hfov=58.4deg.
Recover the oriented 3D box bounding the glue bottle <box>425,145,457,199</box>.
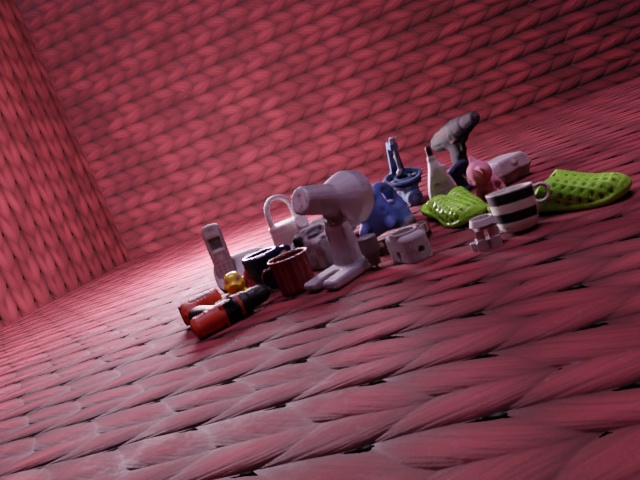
[{"bbox_3d":[0.310,-0.166,1.504,0.078,0.173,0.037,-20,10,7],"label":"glue bottle"}]

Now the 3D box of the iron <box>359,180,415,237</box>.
[{"bbox_3d":[0.171,-0.092,1.490,0.118,0.141,0.259,-17,10,25],"label":"iron"}]

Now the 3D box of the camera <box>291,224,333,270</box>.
[{"bbox_3d":[0.013,0.005,1.405,0.137,0.101,0.142,-27,11,-35],"label":"camera"}]

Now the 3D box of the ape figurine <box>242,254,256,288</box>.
[{"bbox_3d":[-0.162,0.079,1.392,0.077,0.092,0.076,-18,10,19],"label":"ape figurine"}]

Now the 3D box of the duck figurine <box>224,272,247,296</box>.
[{"bbox_3d":[-0.185,0.111,1.279,0.077,0.086,0.104,-21,9,-2],"label":"duck figurine"}]

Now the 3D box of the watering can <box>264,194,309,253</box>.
[{"bbox_3d":[-0.082,-0.032,1.537,0.172,0.194,0.101,-14,12,37],"label":"watering can"}]

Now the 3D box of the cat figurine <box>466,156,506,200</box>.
[{"bbox_3d":[0.409,-0.162,1.440,0.067,0.118,0.128,-15,11,35],"label":"cat figurine"}]

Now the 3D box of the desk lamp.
[{"bbox_3d":[0.033,-0.028,1.199,0.117,0.214,0.204,-12,13,44],"label":"desk lamp"}]

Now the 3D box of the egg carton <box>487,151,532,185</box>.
[{"bbox_3d":[0.495,-0.189,1.553,0.151,0.069,0.107,-25,10,-25],"label":"egg carton"}]

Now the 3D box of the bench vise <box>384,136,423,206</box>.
[{"bbox_3d":[0.234,-0.212,1.795,0.122,0.220,0.207,-25,10,-22],"label":"bench vise"}]

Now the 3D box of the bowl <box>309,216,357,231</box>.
[{"bbox_3d":[0.044,-0.033,1.643,0.167,0.075,0.167,-20,9,4],"label":"bowl"}]

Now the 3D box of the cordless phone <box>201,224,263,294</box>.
[{"bbox_3d":[-0.221,0.034,1.497,0.147,0.185,0.094,-22,9,-7],"label":"cordless phone"}]

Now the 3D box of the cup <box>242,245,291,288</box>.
[{"bbox_3d":[-0.112,0.068,1.337,0.118,0.095,0.091,-22,9,-8],"label":"cup"}]

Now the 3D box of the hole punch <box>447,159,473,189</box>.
[{"bbox_3d":[0.381,-0.176,1.665,0.100,0.091,0.109,-12,13,43],"label":"hole punch"}]

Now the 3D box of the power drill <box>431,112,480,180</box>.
[{"bbox_3d":[0.427,-0.266,1.717,0.076,0.208,0.229,-25,10,-22],"label":"power drill"}]
